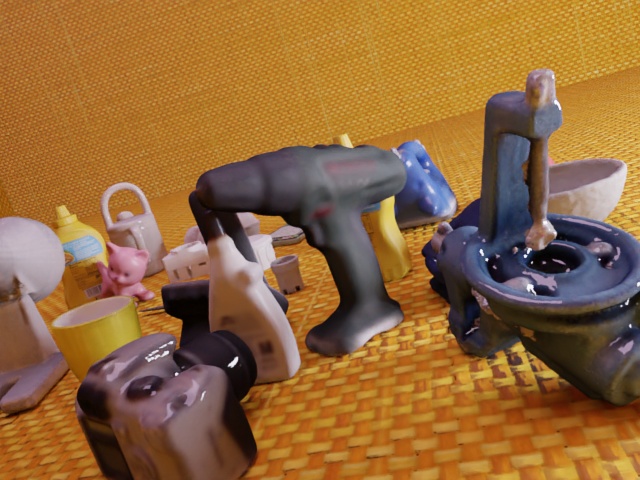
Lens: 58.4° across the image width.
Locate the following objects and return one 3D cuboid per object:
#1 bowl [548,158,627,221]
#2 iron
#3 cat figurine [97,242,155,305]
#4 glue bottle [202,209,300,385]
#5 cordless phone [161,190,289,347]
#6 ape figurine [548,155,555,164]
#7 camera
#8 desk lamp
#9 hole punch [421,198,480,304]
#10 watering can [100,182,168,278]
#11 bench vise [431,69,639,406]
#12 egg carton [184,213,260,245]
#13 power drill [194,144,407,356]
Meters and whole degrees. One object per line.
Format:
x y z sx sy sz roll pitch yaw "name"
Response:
0.292 -0.043 0.707 0.167 0.075 0.167 -15 13 4 "bowl"
0.166 -0.110 0.986 0.118 0.141 0.259 -11 14 23 "iron"
-0.334 0.055 0.966 0.127 0.118 0.067 -5 17 39 "cat figurine"
-0.077 0.053 0.541 0.078 0.173 0.037 -12 14 19 "glue bottle"
-0.129 0.030 0.673 0.147 0.185 0.094 -8 16 30 "cordless phone"
0.340 -0.115 0.907 0.078 0.092 0.076 -18 13 -5 "ape figurine"
-0.108 0.121 0.460 0.142 0.101 0.137 -5 17 40 "camera"
-0.395 0.082 0.718 0.118 0.214 0.203 -17 13 0 "desk lamp"
0.161 0.010 0.613 0.101 0.091 0.108 -18 13 -5 "hole punch"
-0.393 -0.023 1.191 0.172 0.194 0.101 -3 19 45 "watering can"
0.132 -0.004 0.420 0.122 0.220 0.206 -26 16 -34 "bench vise"
-0.200 -0.009 1.173 0.107 0.069 0.151 -3 19 45 "egg carton"
0.005 0.002 0.574 0.230 0.208 0.075 -26 16 -34 "power drill"
